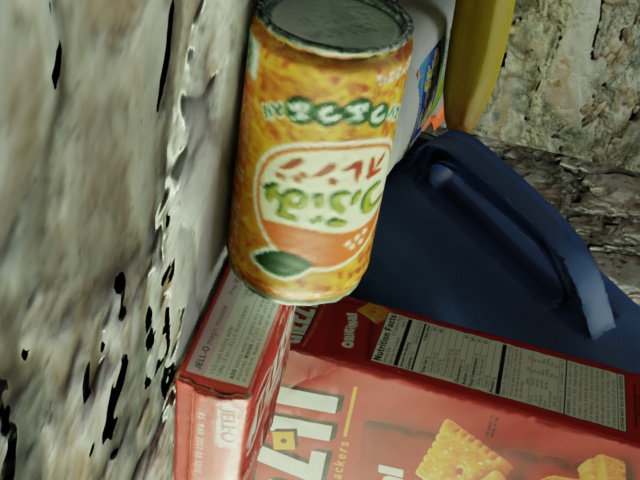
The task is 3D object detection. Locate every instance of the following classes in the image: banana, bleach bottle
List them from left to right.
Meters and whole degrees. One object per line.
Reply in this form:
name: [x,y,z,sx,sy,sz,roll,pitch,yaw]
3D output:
bleach bottle: [0.039,-0.089,0.665,0.250,0.068,0.103,-62,165,-62]
banana: [0.102,-0.166,0.659,0.069,0.037,0.198,-33,133,-60]

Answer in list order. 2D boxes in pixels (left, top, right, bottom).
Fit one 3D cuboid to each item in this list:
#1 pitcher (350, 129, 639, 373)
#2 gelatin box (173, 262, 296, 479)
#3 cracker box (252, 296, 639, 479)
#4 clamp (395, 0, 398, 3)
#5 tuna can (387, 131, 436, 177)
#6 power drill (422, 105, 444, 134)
pitcher: [0.127,0.053,0.639,0.145,0.243,0.149,-54,146,13]
gelatin box: [-0.031,0.051,0.421,0.089,0.030,0.073,-71,173,-49]
cracker box: [0.055,0.128,0.533,0.072,0.214,0.164,-60,162,-64]
clamp: [0.040,-0.184,0.548,0.171,0.039,0.120,90,8,-57]
tuna can: [0.051,-0.054,0.745,0.086,0.086,0.034,-64,165,-68]
power drill: [0.092,-0.123,0.929,0.187,0.057,0.184,-54,173,-12]
